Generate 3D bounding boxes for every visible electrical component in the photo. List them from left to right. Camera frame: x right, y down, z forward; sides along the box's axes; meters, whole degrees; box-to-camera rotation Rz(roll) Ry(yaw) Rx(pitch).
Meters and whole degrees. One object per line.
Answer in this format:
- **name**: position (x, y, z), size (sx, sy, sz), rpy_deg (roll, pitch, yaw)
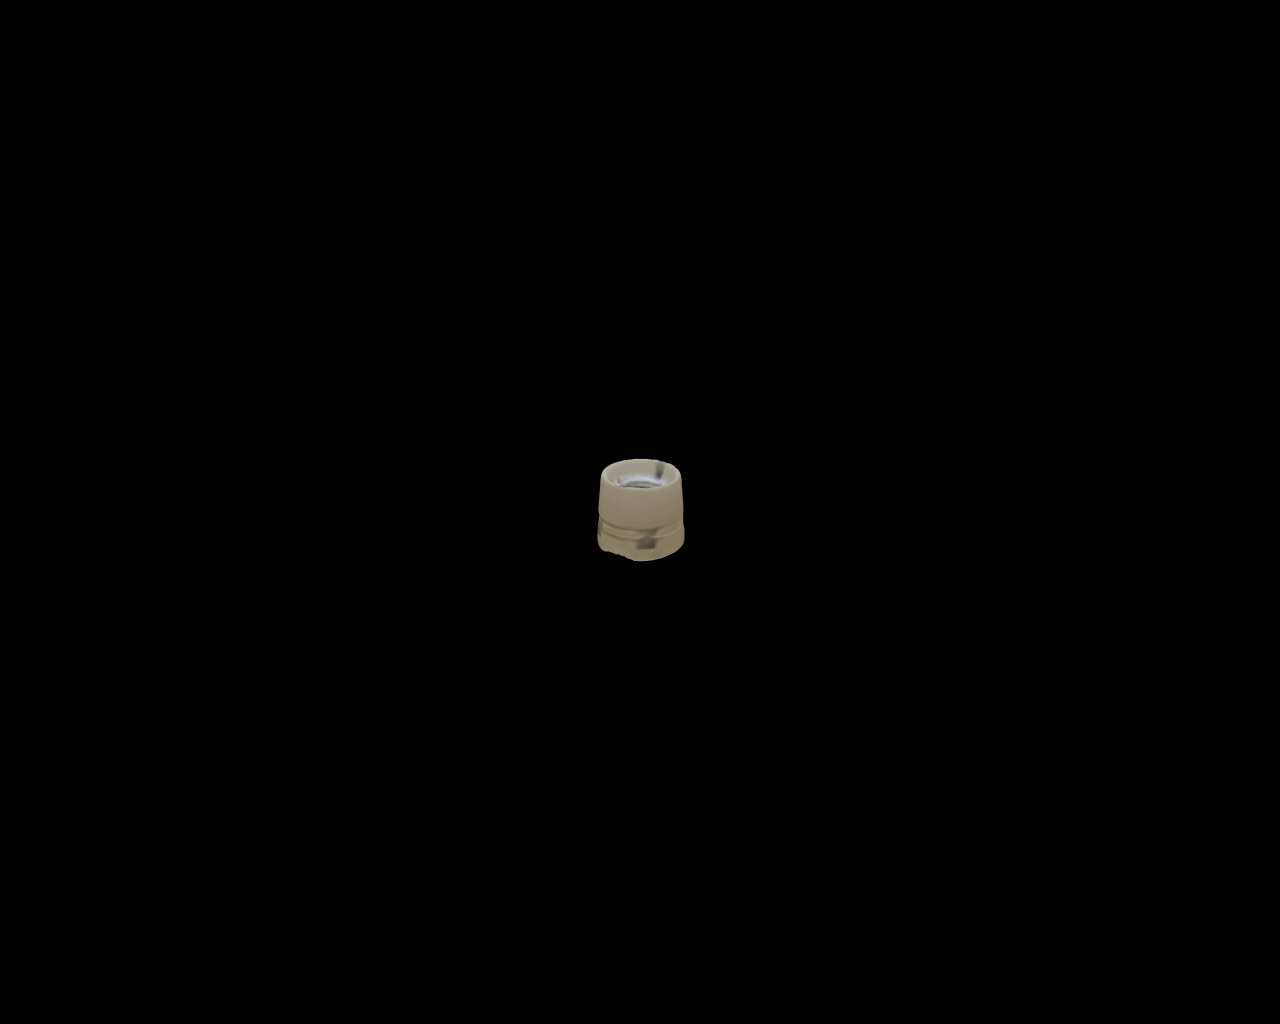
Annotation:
- **electrical component**: position (0.001, -0.003, 0.650), size (0.055, 0.047, 0.055), rpy_deg (0, 25, 0)
